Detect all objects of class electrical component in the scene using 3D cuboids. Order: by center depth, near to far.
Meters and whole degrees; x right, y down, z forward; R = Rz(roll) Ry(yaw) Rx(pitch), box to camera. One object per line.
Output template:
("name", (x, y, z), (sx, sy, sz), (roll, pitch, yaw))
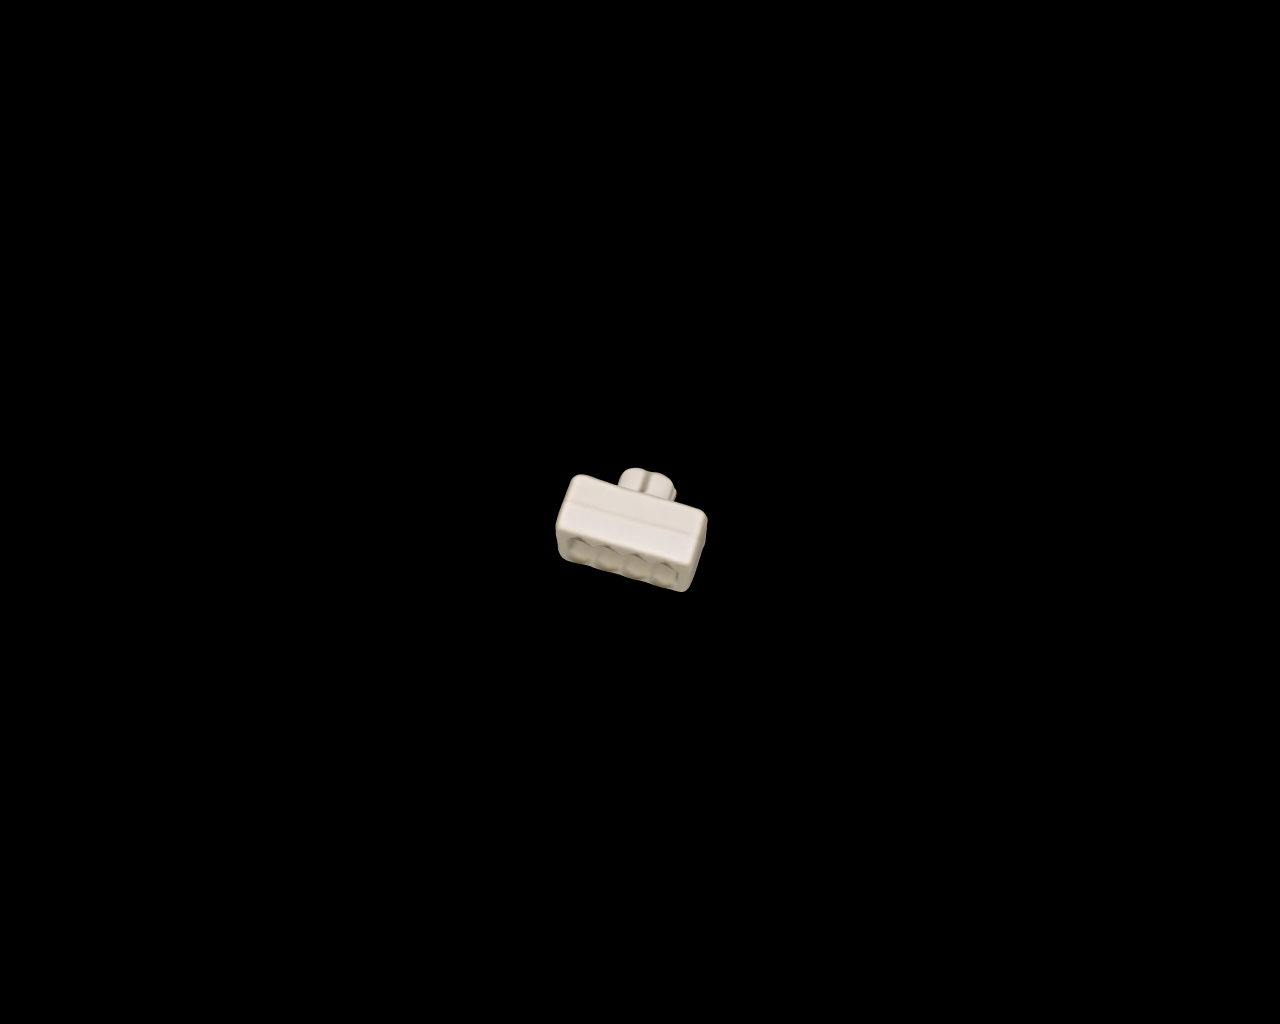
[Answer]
("electrical component", (0.001, -0.003, 0.650), (0.083, 0.076, 0.047), (17, -22, 7))
